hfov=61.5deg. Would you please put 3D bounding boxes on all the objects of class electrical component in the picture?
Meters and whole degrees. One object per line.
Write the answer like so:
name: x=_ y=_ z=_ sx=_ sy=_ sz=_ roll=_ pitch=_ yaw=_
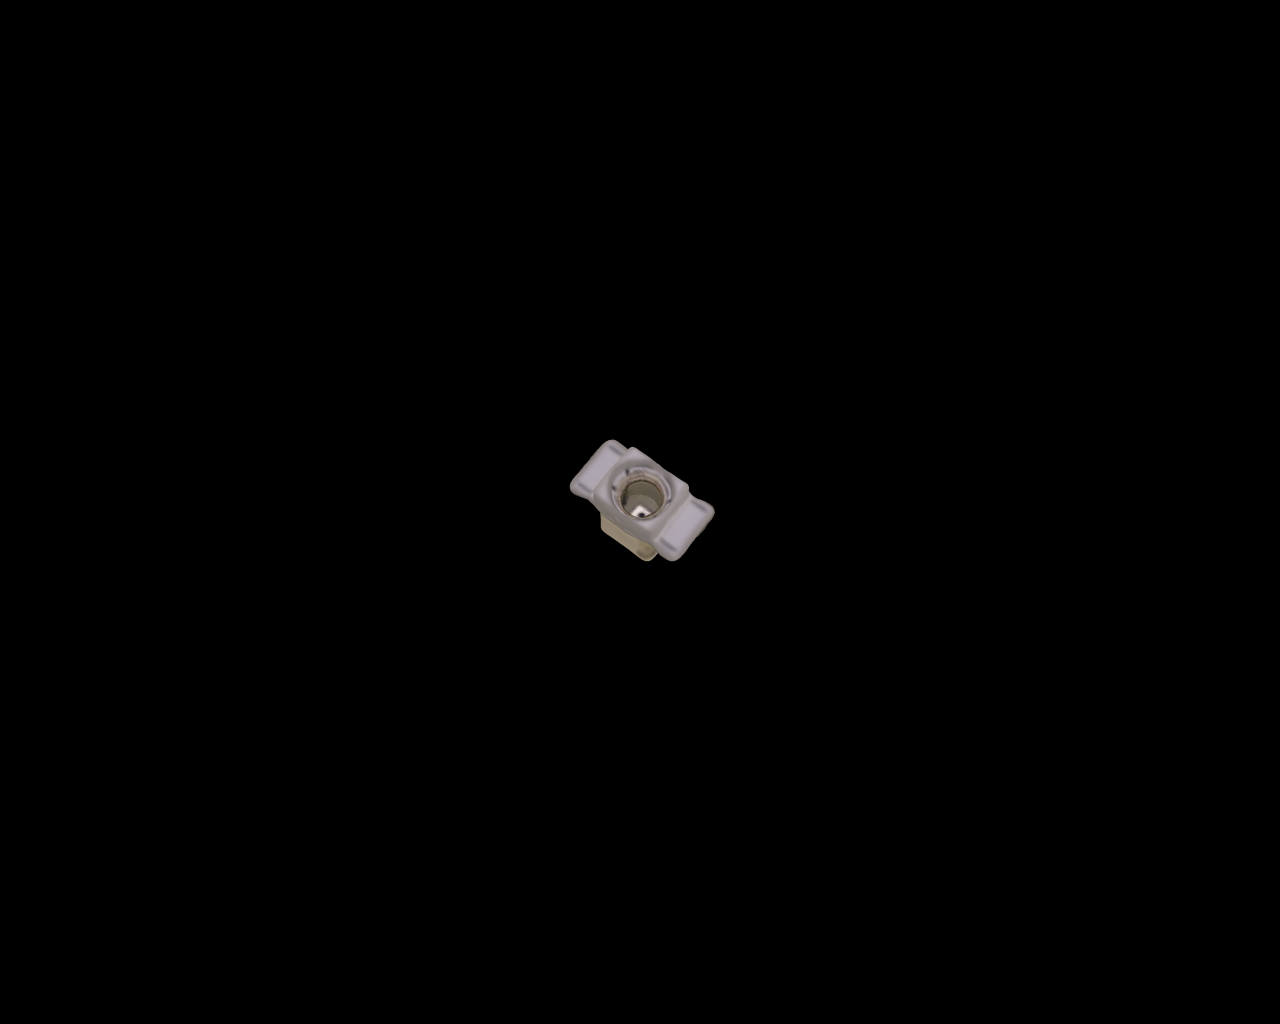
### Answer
electrical component: x=0.001 y=-0.003 z=0.650 sx=0.081 sy=0.042 sz=0.063 roll=37 pitch=-19 yaw=15
